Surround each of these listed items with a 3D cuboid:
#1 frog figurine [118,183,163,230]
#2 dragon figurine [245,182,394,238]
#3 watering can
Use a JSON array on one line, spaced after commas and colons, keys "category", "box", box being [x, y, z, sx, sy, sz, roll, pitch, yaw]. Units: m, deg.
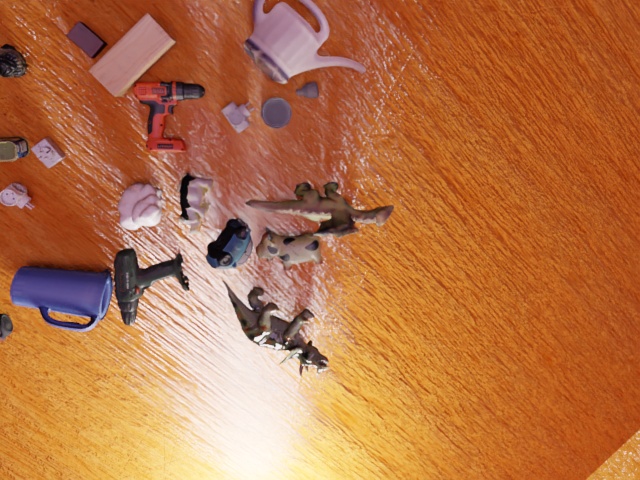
[{"category": "frog figurine", "box": [-0.487, -0.085, 1.388, 0.121, 0.161, 0.137, 41, 95, -17]}, {"category": "dragon figurine", "box": [0.004, -0.073, 1.450, 0.411, 0.246, 0.120, -5, 112, -12]}, {"category": "watering can", "box": [-0.054, -0.513, 1.387, 0.345, 0.105, 0.223, 41, 95, -17]}]
